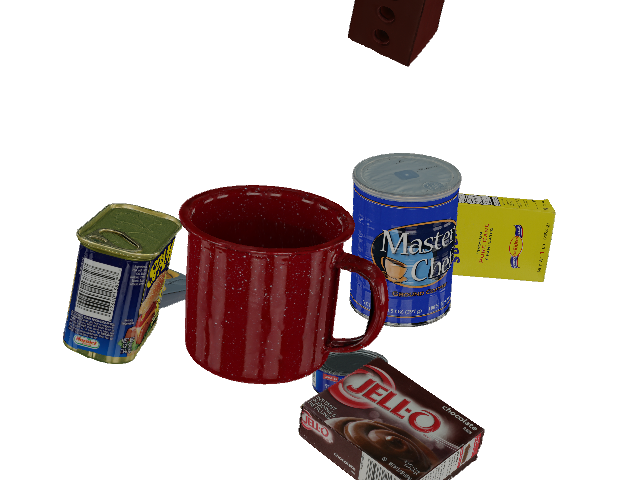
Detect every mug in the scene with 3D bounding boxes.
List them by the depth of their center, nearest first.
[{"bbox_3d":[-0.020,0.026,0.573,0.117,0.081,0.093,12,24,15],"label":"mug"}]

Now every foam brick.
[{"bbox_3d":[0.058,-0.174,0.757,0.053,0.051,0.078,27,-34,12],"label":"foam brick"}]

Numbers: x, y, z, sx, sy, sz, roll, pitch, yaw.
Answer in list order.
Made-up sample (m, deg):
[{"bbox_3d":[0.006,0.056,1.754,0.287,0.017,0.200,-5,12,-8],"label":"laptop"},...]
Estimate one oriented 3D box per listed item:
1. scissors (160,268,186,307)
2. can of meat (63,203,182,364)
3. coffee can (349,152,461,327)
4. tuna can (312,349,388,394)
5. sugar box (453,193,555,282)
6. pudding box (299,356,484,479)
[{"bbox_3d":[-0.107,0.049,0.969,0.202,0.016,0.096,9,20,12],"label":"scissors"},{"bbox_3d":[-0.140,0.029,0.753,0.057,0.084,0.102,15,17,1],"label":"can of meat"},{"bbox_3d":[0.081,-0.002,1.039,0.103,0.140,0.103,1,27,0],"label":"coffee can"},{"bbox_3d":[0.033,0.151,1.204,0.086,0.034,0.086,1,14,-1],"label":"tuna can"},{"bbox_3d":[0.178,-0.006,1.247,0.176,0.093,0.048,3,22,-2],"label":"sugar box"},{"bbox_3d":[0.053,0.146,0.816,0.114,0.039,0.089,34,43,31],"label":"pudding box"}]
